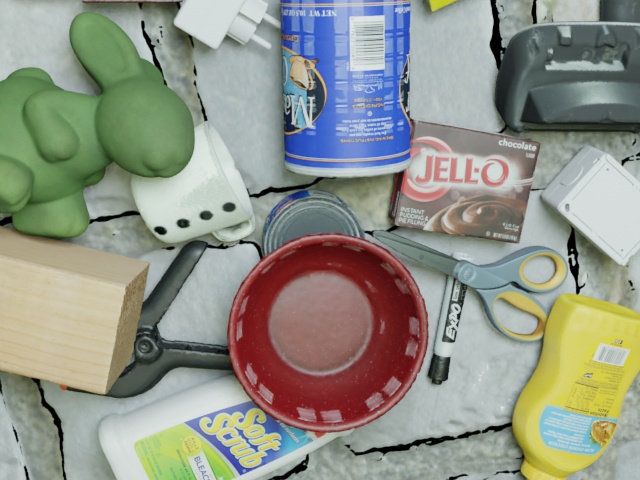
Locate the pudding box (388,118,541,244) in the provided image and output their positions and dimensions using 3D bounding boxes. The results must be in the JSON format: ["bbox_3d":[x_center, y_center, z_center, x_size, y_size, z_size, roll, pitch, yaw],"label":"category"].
[{"bbox_3d":[0.121,-0.051,0.904,0.113,0.039,0.090,8,102,-9],"label":"pudding box"}]

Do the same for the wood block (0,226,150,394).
[{"bbox_3d":[-0.249,0.044,0.836,0.206,0.091,0.090,13,102,0],"label":"wood block"}]

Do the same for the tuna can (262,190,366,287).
[{"bbox_3d":[-0.006,0.001,0.904,0.086,0.034,0.086,-2,105,-7],"label":"tuna can"}]

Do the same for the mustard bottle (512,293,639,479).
[{"bbox_3d":[0.225,0.148,0.957,0.096,0.058,0.192,14,103,-23],"label":"mustard bottle"}]

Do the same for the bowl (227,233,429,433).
[{"bbox_3d":[0.004,0.072,0.869,0.162,0.055,0.162,-1,96,-7],"label":"bowl"}]

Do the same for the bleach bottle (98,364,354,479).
[{"bbox_3d":[-0.056,0.151,0.923,0.250,0.068,0.102,-24,102,-4],"label":"bleach bottle"}]

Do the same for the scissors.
[{"bbox_3d":[0.141,0.016,0.916,0.201,0.016,0.096,40,89,-27],"label":"scissors"}]

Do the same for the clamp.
[{"bbox_3d":[-0.145,0.074,0.904,0.171,0.039,0.120,-17,94,-1],"label":"clamp"}]

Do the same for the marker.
[{"bbox_3d":[0.115,0.071,0.944,0.020,0.020,0.121,8,103,-9],"label":"marker"}]

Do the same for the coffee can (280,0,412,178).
[{"bbox_3d":[0.021,-0.127,0.838,0.102,0.103,0.140,-3,105,-7],"label":"coffee can"}]

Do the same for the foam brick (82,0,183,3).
[{"bbox_3d":[-0.146,-0.210,0.822,0.078,0.051,0.053,-2,104,-7],"label":"foam brick"}]

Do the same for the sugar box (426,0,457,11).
[{"bbox_3d":[0.153,-0.255,0.830,0.176,0.048,0.093,-23,147,1],"label":"sugar box"}]
